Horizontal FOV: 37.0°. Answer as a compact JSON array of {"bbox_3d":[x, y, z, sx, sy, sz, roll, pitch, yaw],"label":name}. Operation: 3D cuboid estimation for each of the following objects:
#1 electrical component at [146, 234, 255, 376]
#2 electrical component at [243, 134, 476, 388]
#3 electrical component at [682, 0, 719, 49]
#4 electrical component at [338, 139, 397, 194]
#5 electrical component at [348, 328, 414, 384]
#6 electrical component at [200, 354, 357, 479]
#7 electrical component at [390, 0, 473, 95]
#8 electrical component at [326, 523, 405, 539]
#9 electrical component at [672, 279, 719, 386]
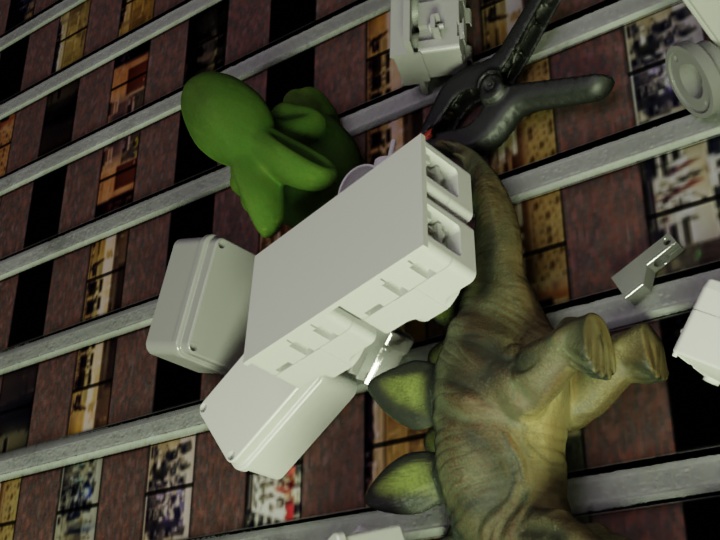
[{"bbox_3d":[-0.133,0.032,0.960,0.057,0.078,0.113,-2,68,42],"label":"electrical component"},{"bbox_3d":[0.000,0.000,0.792,0.186,0.060,0.105,-34,38,34],"label":"electrical component"},{"bbox_3d":[0.267,-0.211,0.724,0.109,0.109,0.056,-37,47,20],"label":"electrical component"},{"bbox_3d":[0.026,-0.067,0.876,0.044,0.077,0.079,-3,67,39],"label":"electrical component"},{"bbox_3d":[0.015,0.066,0.847,0.040,0.040,0.046,32,98,44],"label":"electrical component"},{"bbox_3d":[-0.069,0.106,0.884,0.113,0.057,0.078,-49,47,10],"label":"electrical component"},{"bbox_3d":[0.062,-0.226,0.933,0.063,0.078,0.121,-5,64,14],"label":"electrical component"},{"bbox_3d":[0.004,0.219,0.691,0.099,0.048,0.099,-57,46,50],"label":"electrical component"},{"bbox_3d":[0.241,0.044,0.653,0.096,0.062,0.061,23,85,44],"label":"electrical component"}]
